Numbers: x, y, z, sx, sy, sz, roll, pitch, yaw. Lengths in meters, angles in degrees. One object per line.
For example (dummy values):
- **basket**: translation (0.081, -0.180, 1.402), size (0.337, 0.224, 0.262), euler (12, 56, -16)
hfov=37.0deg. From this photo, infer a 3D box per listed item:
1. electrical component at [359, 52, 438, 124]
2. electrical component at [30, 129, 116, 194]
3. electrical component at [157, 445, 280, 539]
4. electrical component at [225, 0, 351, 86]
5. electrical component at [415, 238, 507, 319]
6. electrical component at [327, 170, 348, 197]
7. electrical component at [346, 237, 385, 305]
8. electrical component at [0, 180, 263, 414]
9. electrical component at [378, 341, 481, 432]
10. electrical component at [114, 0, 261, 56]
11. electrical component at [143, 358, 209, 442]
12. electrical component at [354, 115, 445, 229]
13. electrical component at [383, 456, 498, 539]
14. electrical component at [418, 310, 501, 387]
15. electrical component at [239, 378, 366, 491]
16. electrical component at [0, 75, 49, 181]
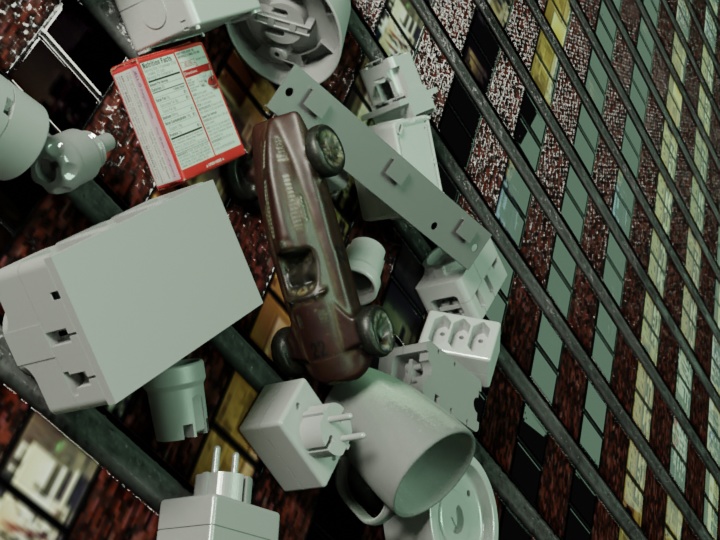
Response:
- **electrical component**: translation (0.033, -0.166, 0.993), size (0.081, 0.042, 0.063), euler (-31, 103, -56)
- **electrical component**: translation (-0.173, -0.070, 0.661), size (0.061, 0.035, 0.035), euler (-43, 113, -56)
- **electrical component**: translation (-0.089, 0.152, 0.691), size (0.066, 0.047, 0.076), euler (32, 52, -48)
- **electrical component**: translation (-0.055, -0.194, 0.824), size (0.099, 0.099, 0.064), euler (55, 33, -29)
- **electrical component**: translation (0.095, 0.007, 1.012), size (0.055, 0.050, 0.089), euler (63, 36, -20)
- **electrical component**: translation (-0.041, -0.091, 0.857), size (0.064, 0.042, 0.081), euler (34, 52, -50)
- **electrical component**: translation (0.000, 0.000, 0.886), size (0.040, 0.040, 0.046), euler (56, 32, -27)
- **electrical component**: translation (-0.139, 0.014, 0.655), size (0.150, 0.062, 0.089), euler (-36, 108, -55)
- **electrical component**: translation (0.055, 0.103, 0.913), size (0.089, 0.056, 0.050), euler (39, 49, -43)
- **electrical component**: translation (-0.120, -0.198, 0.760), size (0.096, 0.062, 0.061), euler (-37, 109, -55)
- **electrical component**: translation (-0.116, 0.082, 0.684), size (0.040, 0.040, 0.046), euler (-12, 94, -57)
- **electrical component**: translation (0.030, -0.082, 0.946), size (0.062, 0.061, 0.096), euler (-23, 104, -55)
- **electrical component**: translation (0.061, 0.204, 0.879), size (0.108, 0.060, 0.108), euler (26, 58, -50)
- **electrical component**: translation (0.089, 0.083, 0.970), size (0.076, 0.066, 0.047), euler (85, 20, -44)
- **electrical component**: translation (-0.032, 0.115, 0.761), size (0.065, 0.077, 0.047), euler (58, 37, -25)
- **electrical component**: translation (-0.207, -0.081, 0.597), size (0.047, 0.055, 0.055), euler (35, 51, -50)
